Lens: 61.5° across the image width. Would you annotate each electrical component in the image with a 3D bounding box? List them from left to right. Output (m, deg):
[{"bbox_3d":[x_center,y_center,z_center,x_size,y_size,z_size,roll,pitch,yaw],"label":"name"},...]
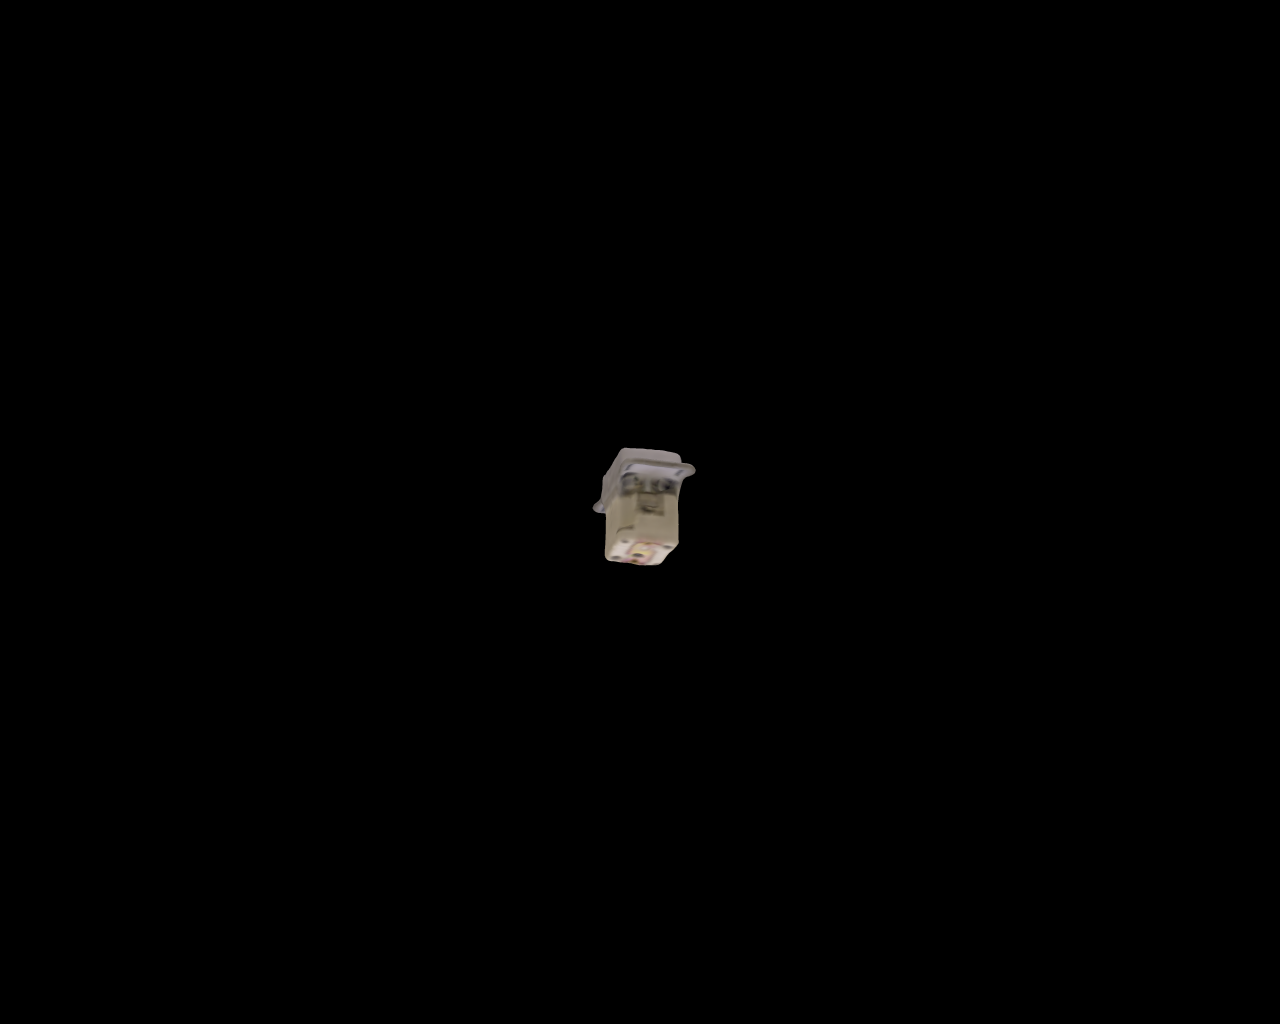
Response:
[{"bbox_3d":[0.001,-0.003,0.650,0.042,0.064,0.081,6,-23,-14],"label":"electrical component"}]
